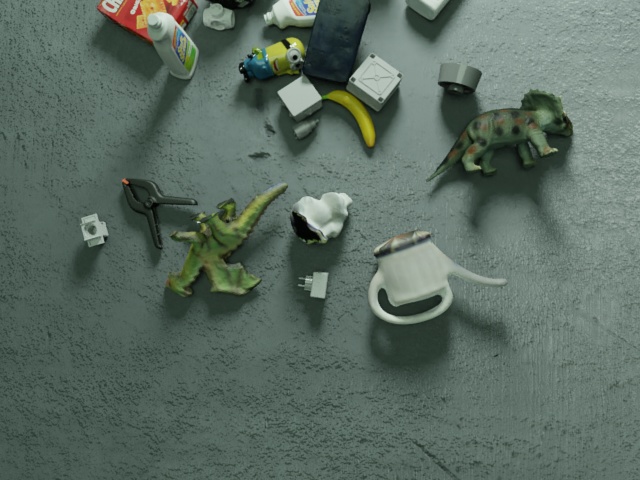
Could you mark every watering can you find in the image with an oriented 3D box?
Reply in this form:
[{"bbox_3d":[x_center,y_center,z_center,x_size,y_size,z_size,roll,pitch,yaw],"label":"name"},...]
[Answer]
[{"bbox_3d":[0.279,0.080,1.310,0.347,0.104,0.225,-19,86,2],"label":"watering can"}]

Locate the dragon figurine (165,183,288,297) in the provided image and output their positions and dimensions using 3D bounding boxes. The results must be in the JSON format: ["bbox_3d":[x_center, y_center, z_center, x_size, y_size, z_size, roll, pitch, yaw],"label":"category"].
[{"bbox_3d":[-0.235,0.027,1.359,0.410,0.123,0.240,-22,104,3],"label":"dragon figurine"}]

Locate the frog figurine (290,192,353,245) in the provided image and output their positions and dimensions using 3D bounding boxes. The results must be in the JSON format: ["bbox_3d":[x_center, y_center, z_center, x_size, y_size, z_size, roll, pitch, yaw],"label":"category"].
[{"bbox_3d":[0.004,-0.068,1.350,0.138,0.120,0.162,34,54,12],"label":"frog figurine"}]
